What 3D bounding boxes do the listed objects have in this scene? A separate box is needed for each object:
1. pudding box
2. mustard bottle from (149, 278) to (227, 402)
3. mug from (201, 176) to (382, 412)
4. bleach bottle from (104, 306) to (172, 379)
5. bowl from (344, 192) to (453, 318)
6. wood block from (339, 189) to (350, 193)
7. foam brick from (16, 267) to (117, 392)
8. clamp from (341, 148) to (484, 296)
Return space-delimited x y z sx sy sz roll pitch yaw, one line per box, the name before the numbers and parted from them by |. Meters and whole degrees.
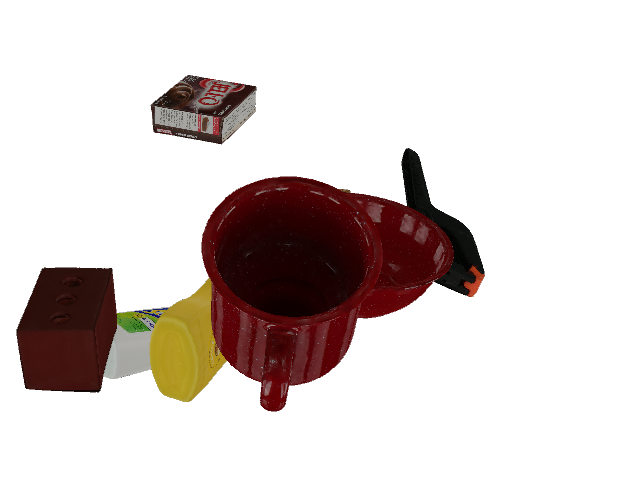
pudding box | -0.135 -0.154 1.246 0.090 0.039 0.113 10 31 14
mustard bottle | -0.102 0.080 1.102 0.058 0.096 0.191 12 28 22
mug | -0.018 0.036 0.571 0.093 0.117 0.081 5 -35 -3
bleach bottle | -0.192 0.122 1.439 0.250 0.068 0.103 -10 25 -40
bowl | 0.031 0.020 0.923 0.162 0.055 0.162 7 30 -4
wood block | -0.011 0.042 1.388 0.090 0.206 0.091 3 23 -1
foam brick | -0.173 0.061 0.739 0.053 0.051 0.078 1 31 -2
clamp | 0.092 -0.016 1.155 0.164 0.036 0.210 -16 52 -31
